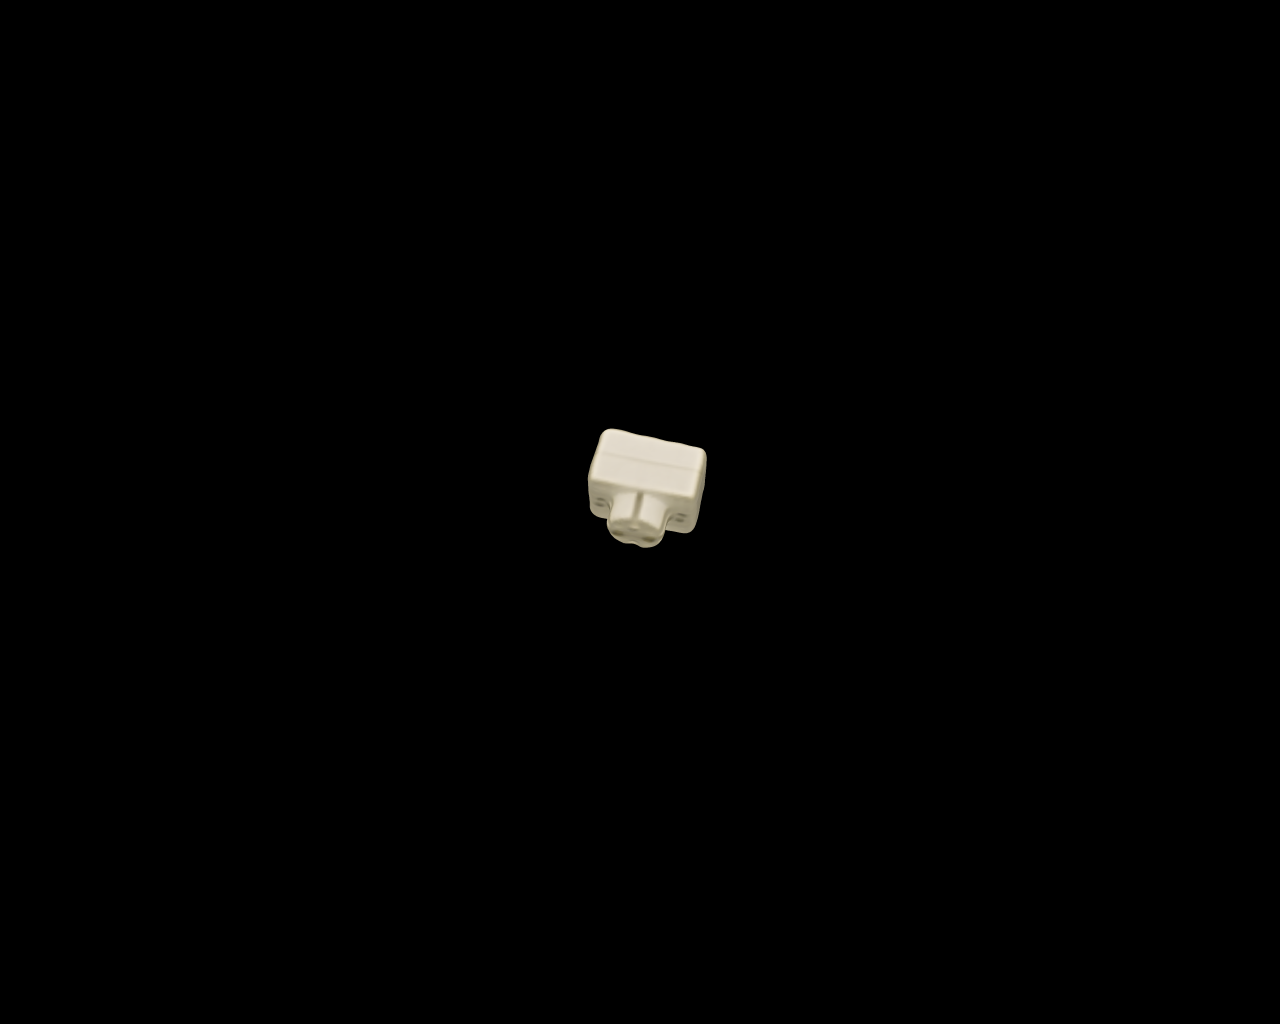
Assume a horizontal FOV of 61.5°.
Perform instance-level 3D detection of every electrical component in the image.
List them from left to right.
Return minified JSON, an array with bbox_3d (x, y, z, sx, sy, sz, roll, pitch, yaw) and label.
[{"bbox_3d":[0.001,-0.003,0.650,0.066,0.077,0.047,11,-30,7],"label":"electrical component"}]
